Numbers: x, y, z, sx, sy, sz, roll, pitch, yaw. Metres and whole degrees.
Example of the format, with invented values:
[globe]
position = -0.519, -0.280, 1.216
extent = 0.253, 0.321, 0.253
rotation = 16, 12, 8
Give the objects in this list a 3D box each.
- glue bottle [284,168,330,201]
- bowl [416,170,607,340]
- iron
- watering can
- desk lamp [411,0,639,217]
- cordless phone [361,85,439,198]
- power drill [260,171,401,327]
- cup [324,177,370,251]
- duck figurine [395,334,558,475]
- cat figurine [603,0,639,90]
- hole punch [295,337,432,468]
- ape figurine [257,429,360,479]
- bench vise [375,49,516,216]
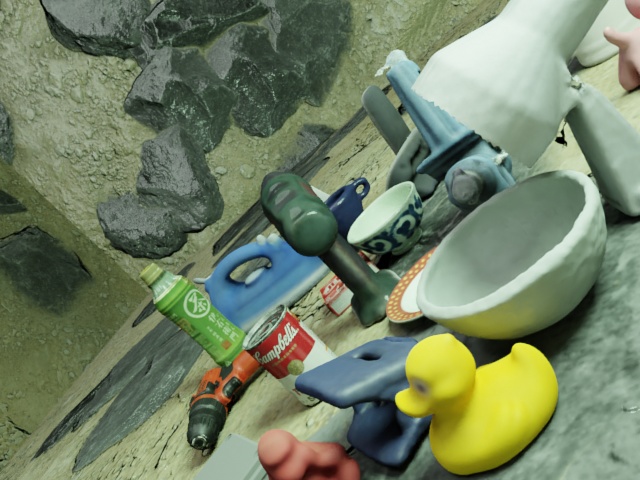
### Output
[glue bottle]
position = -0.005, -0.065, 1.051
extent = 0.078, 0.173, 0.037
rotation = -51, 15, -28
[bowl]
position = 0.163, 0.024, 0.465
extent = 0.167, 0.075, 0.167
rotation = -41, 13, 12
[iron]
position = -0.109, 0.062, 1.035
extent = 0.258, 0.141, 0.119
rotation = -38, 14, 25
[watering can]
position = 0.362, -0.354, 0.796
extent = 0.173, 0.194, 0.100
rotation = -45, 13, -3
[desk lamp]
position = 0.212, -0.121, 0.466
extent = 0.203, 0.214, 0.118
rotation = -40, 13, 15
[cordless phone]
position = 0.115, -0.154, 0.935
extent = 0.094, 0.185, 0.148
rotation = -31, 18, 43
[power drill]
position = 0.007, 0.003, 0.715
extent = 0.075, 0.208, 0.229
rotation = -44, 13, 1
[cup]
position = 0.055, -0.038, 0.957
extent = 0.118, 0.095, 0.091
rotation = -43, 13, 3
[duck figurine]
position = 0.100, 0.099, 0.393
extent = 0.104, 0.086, 0.077
rotation = -41, 13, 14
[cat figurine]
position = 0.363, -0.250, 0.631
extent = 0.128, 0.118, 0.067
rotation = -45, 13, -6
[hole punch]
position = 0.045, 0.119, 0.488
extent = 0.101, 0.091, 0.108
rotation = -49, 14, -20
[ape figurine]
position = -0.014, 0.187, 0.450
extent = 0.078, 0.092, 0.076
rotation = -46, 13, -8
[bench vise]
position = 0.152, -0.118, 0.626
extent = 0.121, 0.220, 0.207
rotation = -42, 13, 9
